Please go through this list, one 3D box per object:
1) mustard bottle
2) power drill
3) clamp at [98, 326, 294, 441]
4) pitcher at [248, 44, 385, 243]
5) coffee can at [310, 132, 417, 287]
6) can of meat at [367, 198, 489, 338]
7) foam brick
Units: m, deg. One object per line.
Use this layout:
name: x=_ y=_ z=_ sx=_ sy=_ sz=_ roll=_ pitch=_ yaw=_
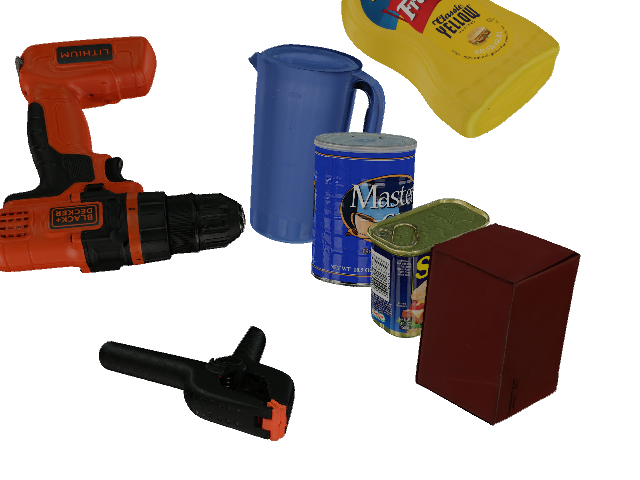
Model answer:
mustard bottle: x=0.073 y=-0.162 z=0.777 sx=0.096 sy=0.192 sz=0.058 roll=-39 pitch=-23 yaw=-19
power drill: x=-0.155 y=-0.065 z=0.794 sx=0.184 sy=0.187 sz=0.057 roll=-5 pitch=-32 yaw=-7
clamp: x=-0.077 y=0.119 z=0.933 sx=0.164 sy=0.036 sz=0.210 roll=-7 pitch=17 yaw=-36
pitcher: x=-0.017 y=-0.121 z=1.370 sx=0.144 sy=0.243 sz=0.149 roll=-2 pitch=25 yaw=-22
coffee can: x=0.043 y=-0.034 z=1.079 sx=0.103 sy=0.140 sz=0.103 roll=2 pitch=13 yaw=-1
can of meat: x=0.088 y=0.023 z=0.880 sx=0.101 sy=0.084 sz=0.058 roll=-20 pitch=34 yaw=-31
foam brick: x=0.084 y=0.039 z=0.515 sx=0.052 sy=0.078 sz=0.051 roll=-18 pitch=32 yaw=-40
